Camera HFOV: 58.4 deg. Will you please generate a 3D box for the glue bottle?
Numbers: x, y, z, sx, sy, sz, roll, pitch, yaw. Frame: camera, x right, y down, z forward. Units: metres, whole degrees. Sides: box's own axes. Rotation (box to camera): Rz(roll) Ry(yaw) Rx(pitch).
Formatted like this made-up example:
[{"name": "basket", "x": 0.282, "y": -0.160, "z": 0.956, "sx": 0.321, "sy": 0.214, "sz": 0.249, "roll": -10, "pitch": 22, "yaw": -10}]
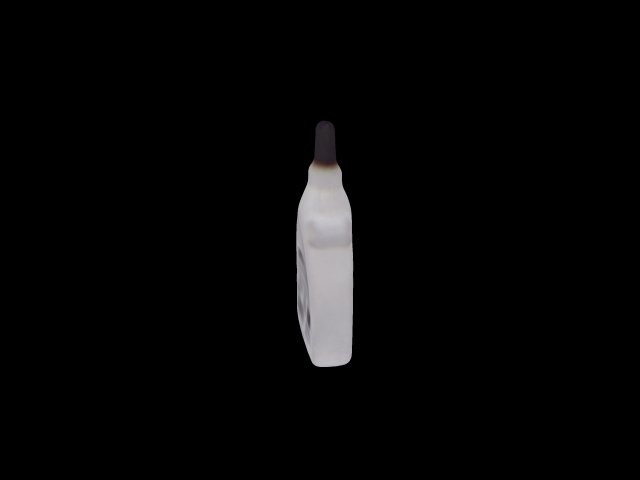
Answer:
[{"name": "glue bottle", "x": 0.004, "y": 0.001, "z": 0.400, "sx": 0.037, "sy": 0.173, "sz": 0.078, "roll": -6, "pitch": 32, "yaw": -9}]
